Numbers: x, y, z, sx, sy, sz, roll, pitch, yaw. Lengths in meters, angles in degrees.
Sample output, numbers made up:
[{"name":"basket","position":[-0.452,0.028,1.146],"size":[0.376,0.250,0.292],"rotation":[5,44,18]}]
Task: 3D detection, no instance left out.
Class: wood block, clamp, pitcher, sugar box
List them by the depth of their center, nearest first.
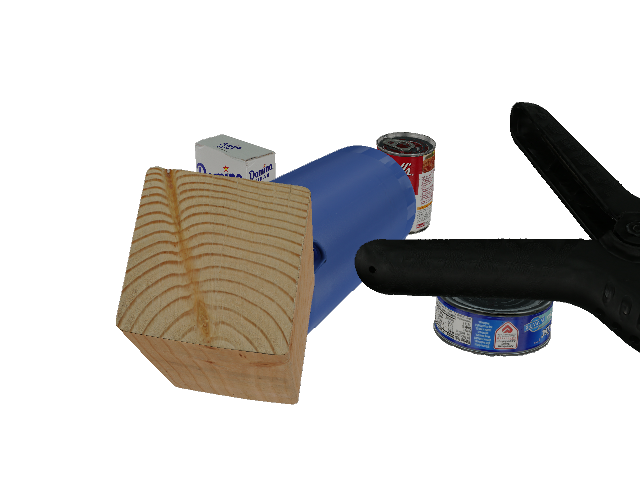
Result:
[{"name":"clamp","position":[0.132,0.012,0.486],"size":[0.210,0.036,0.164],"rotation":[31,49,31]},{"name":"wood block","position":[-0.053,0.037,0.640],"size":[0.090,0.091,0.206],"rotation":[8,-15,3]},{"name":"pitcher","position":[-0.021,0.003,0.934],"size":[0.149,0.145,0.242],"rotation":[24,31,21]},{"name":"sugar box","position":[-0.088,-0.016,1.127],"size":[0.048,0.176,0.093],"rotation":[-21,29,-36]}]

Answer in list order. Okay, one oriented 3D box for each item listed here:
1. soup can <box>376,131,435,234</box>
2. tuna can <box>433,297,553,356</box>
[{"name":"soup can","position":[0.096,-0.066,1.235],"size":[0.068,0.102,0.068],"rotation":[1,27,-1]},{"name":"tuna can","position":[0.127,0.051,0.782],"size":[0.086,0.034,0.086],"rotation":[1,21,-1]}]
